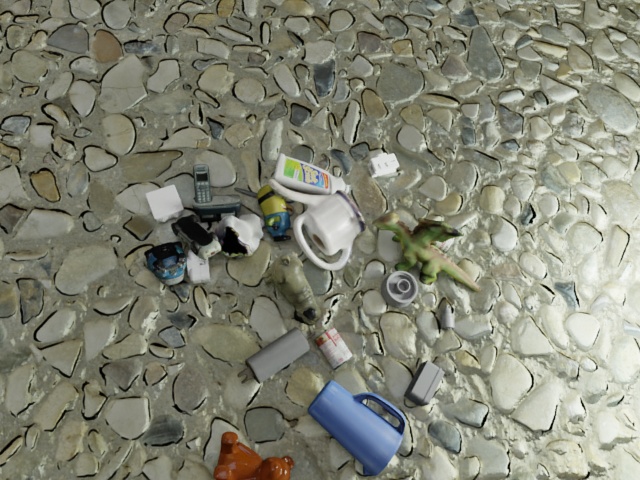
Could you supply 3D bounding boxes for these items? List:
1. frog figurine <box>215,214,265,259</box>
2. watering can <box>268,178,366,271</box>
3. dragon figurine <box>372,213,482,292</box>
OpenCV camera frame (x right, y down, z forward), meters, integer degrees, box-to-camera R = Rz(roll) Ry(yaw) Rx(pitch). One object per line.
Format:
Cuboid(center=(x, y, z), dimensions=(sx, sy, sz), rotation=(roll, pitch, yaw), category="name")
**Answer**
Cuboid(center=(-0.237, -0.023, 1.538), dimensions=(0.137, 0.121, 0.163), rotation=(38, 31, -11), category="frog figurine")
Cuboid(center=(0.005, -0.079, 1.566), dimensions=(0.227, 0.103, 0.345), rotation=(-35, 101, -24), category="watering can")
Cuboid(center=(0.343, 0.027, 1.545), dimensions=(0.410, 0.238, 0.125), rotation=(22, 62, 1), category="dragon figurine")
